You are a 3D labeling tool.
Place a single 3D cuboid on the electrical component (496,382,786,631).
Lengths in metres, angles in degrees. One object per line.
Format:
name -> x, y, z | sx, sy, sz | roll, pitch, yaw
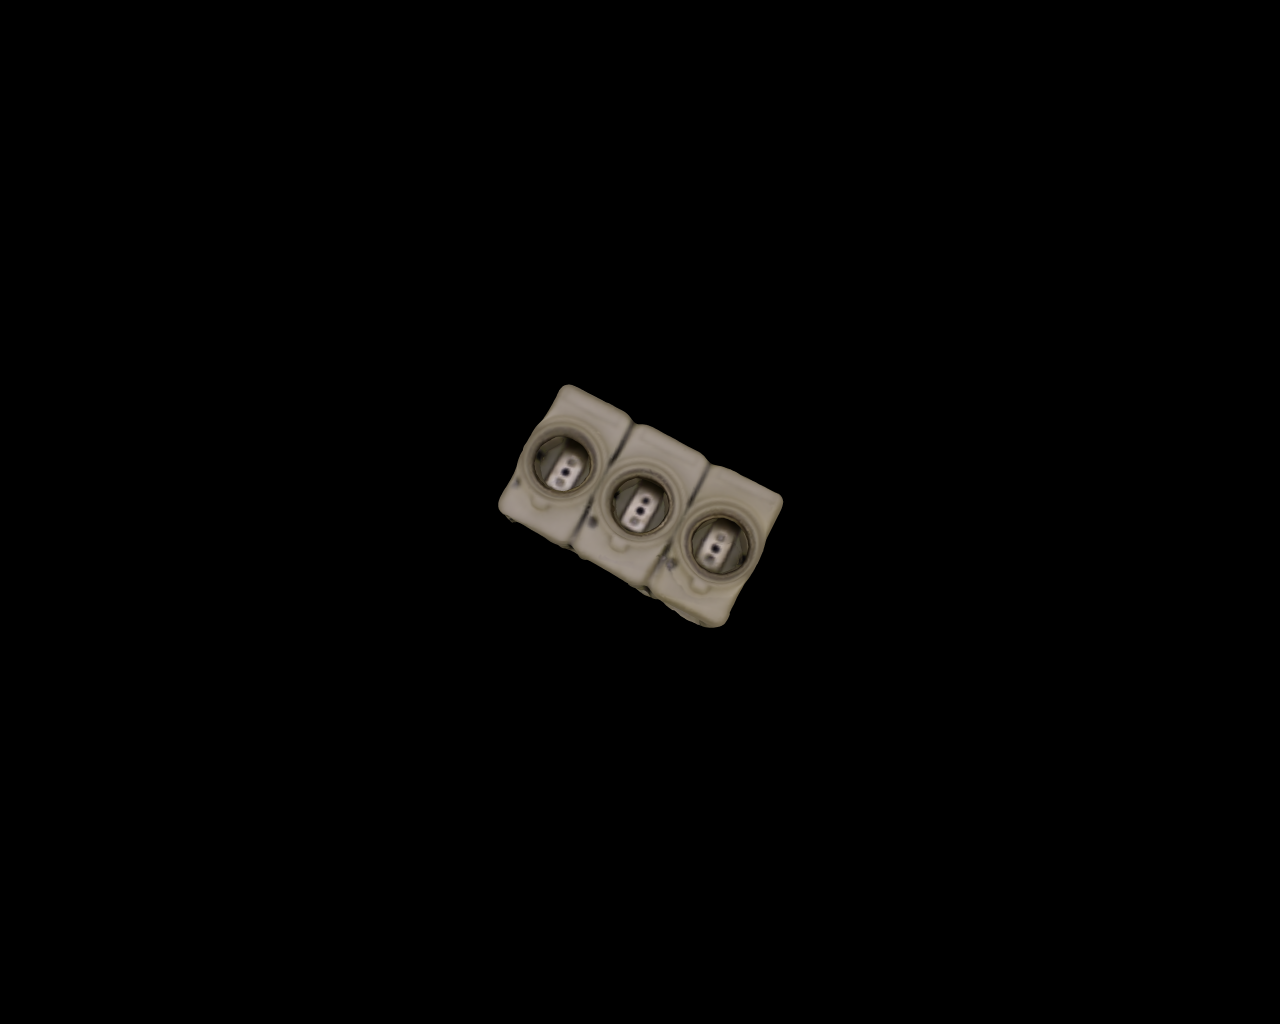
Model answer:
electrical component -> 0.001, -0.003, 0.650 | 0.150, 0.089, 0.061 | 28, -7, 4
